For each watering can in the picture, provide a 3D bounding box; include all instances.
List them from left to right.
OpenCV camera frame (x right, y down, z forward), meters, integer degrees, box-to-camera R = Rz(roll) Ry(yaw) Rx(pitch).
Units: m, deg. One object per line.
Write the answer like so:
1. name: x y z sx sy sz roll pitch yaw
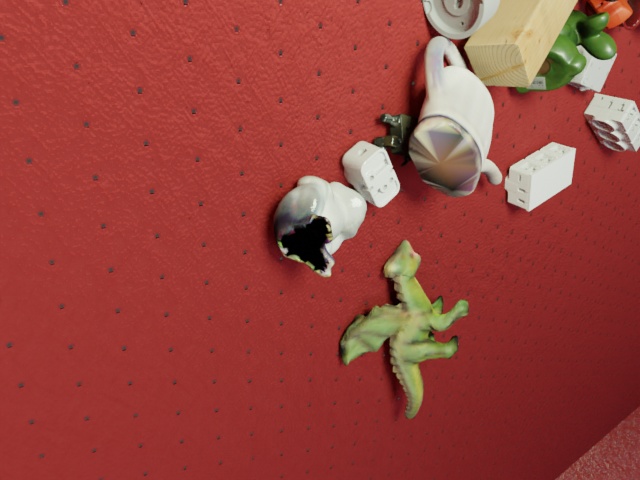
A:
1. watering can: 0.240 -0.160 0.851 0.341 0.103 0.229 54 45 -35

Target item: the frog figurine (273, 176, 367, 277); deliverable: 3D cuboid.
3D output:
1. frog figurine: 0.002 -0.039 0.775 0.135 0.122 0.163 67 31 -30

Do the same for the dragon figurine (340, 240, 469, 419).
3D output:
1. dragon figurine: 0.146 0.197 1.018 0.242 0.124 0.405 6 107 -22
